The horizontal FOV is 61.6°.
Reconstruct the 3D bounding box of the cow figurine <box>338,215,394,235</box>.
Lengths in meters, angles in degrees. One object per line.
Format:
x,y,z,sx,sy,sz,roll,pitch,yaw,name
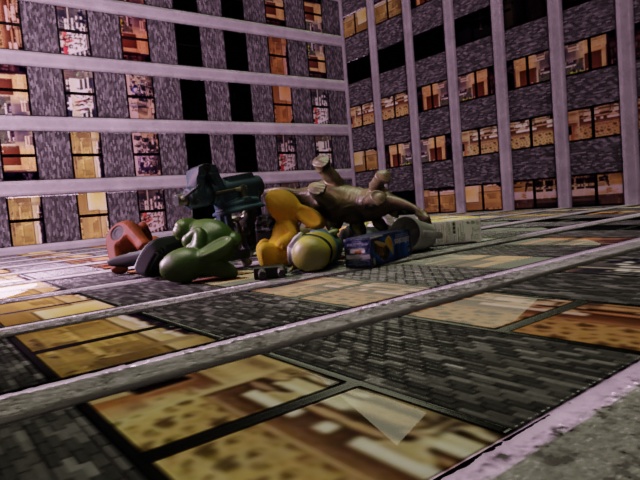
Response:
0.132,-0.021,1.505,0.167,0.098,0.068,-23,2,26,cow figurine

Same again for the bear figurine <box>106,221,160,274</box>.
-0.446,0.032,1.356,0.120,0.132,0.195,-37,-30,1,bear figurine

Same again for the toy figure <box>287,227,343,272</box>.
0.000,0.017,1.087,0.089,0.082,0.180,-5,1,26,toy figure

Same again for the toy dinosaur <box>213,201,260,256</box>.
-0.281,-0.004,1.516,0.405,0.131,0.192,-15,10,42,toy dinosaur

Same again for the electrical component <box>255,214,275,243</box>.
-0.118,-0.010,1.352,0.058,0.114,0.134,-1,5,10,electrical component

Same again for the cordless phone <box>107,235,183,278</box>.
-0.364,0.041,1.184,0.184,0.088,0.146,-7,2,33,cordless phone

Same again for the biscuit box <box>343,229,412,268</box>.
0.123,0.015,1.102,0.063,0.059,0.202,-3,5,32,biscuit box

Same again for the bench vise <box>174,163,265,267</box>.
-0.208,-0.053,1.198,0.129,0.240,0.223,-9,6,39,bench vise

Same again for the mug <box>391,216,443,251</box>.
0.235,-0.013,1.250,0.110,0.080,0.107,-8,-7,38,mug

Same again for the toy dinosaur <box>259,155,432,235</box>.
0.034,-0.090,1.237,0.472,0.105,0.198,16,-27,25,toy dinosaur

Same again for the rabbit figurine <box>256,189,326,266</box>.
-0.071,-0.030,1.188,0.162,0.173,0.122,-8,-1,9,rabbit figurine

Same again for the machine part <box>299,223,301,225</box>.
-0.075,-0.025,1.515,0.039,0.139,0.084,31,-4,-8,machine part

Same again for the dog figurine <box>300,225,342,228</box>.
-0.030,-0.011,1.631,0.191,0.121,0.172,26,-26,4,dog figurine

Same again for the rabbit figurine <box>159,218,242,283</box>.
-0.235,0.038,1.060,0.159,0.121,0.170,4,25,20,rabbit figurine

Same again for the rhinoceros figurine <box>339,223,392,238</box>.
0.144,-0.011,1.341,0.190,0.073,0.112,-3,2,-6,rhinoceros figurine

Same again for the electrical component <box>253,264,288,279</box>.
-0.093,0.058,1.003,0.063,0.021,0.094,-5,3,-8,electrical component

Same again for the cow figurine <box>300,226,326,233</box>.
-0.003,-0.004,1.406,0.127,0.085,0.195,-8,1,14,cow figurine
